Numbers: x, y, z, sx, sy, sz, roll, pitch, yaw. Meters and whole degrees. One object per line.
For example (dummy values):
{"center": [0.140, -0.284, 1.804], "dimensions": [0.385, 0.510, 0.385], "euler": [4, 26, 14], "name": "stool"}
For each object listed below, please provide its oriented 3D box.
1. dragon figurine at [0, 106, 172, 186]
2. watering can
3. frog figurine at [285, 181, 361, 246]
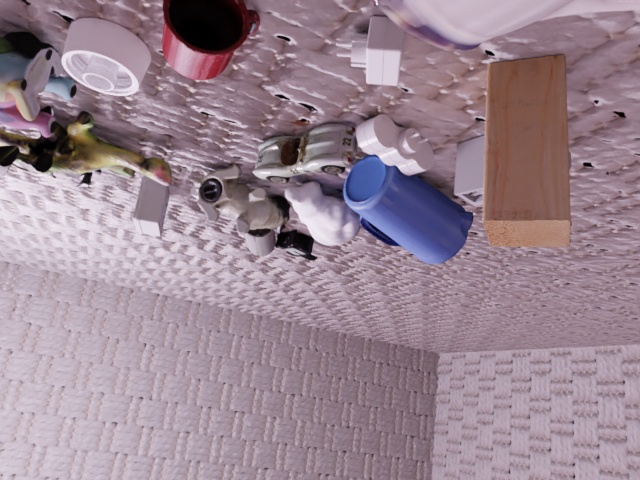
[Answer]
{"center": [-0.462, -0.156, 0.988], "dimensions": [0.411, 0.123, 0.240], "euler": [11, 172, 22], "name": "dragon figurine"}
{"center": [0.184, -0.227, 0.426], "dimensions": [0.345, 0.105, 0.222], "euler": [20, 160, -31], "name": "watering can"}
{"center": [0.003, -0.052, 1.038], "dimensions": [0.159, 0.122, 0.138], "euler": [11, -175, -44], "name": "frog figurine"}
